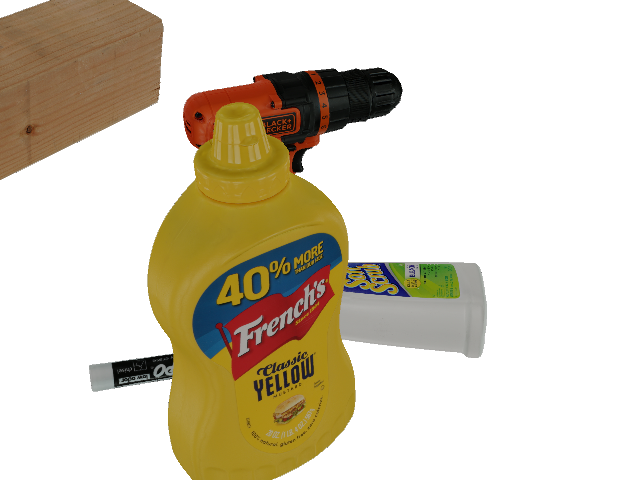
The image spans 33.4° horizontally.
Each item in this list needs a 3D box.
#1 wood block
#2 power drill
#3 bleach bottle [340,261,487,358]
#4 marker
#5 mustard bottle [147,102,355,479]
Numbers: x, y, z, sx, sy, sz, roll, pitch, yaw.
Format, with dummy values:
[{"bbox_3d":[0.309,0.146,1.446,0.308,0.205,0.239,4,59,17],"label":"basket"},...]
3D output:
[{"bbox_3d":[-0.239,-0.137,0.914,0.090,0.091,0.205,31,42,23],"label":"wood block"},{"bbox_3d":[-0.023,-0.054,0.897,0.184,0.188,0.057,-11,37,-18],"label":"power drill"},{"bbox_3d":[0.029,0.060,1.026,0.251,0.068,0.102,2,29,2],"label":"bleach bottle"},{"bbox_3d":[-0.102,0.088,0.756,0.121,0.020,0.020,-7,2,-14],"label":"marker"},{"bbox_3d":[-0.031,0.025,0.495,0.096,0.192,0.058,-22,39,-25],"label":"mustard bottle"}]
